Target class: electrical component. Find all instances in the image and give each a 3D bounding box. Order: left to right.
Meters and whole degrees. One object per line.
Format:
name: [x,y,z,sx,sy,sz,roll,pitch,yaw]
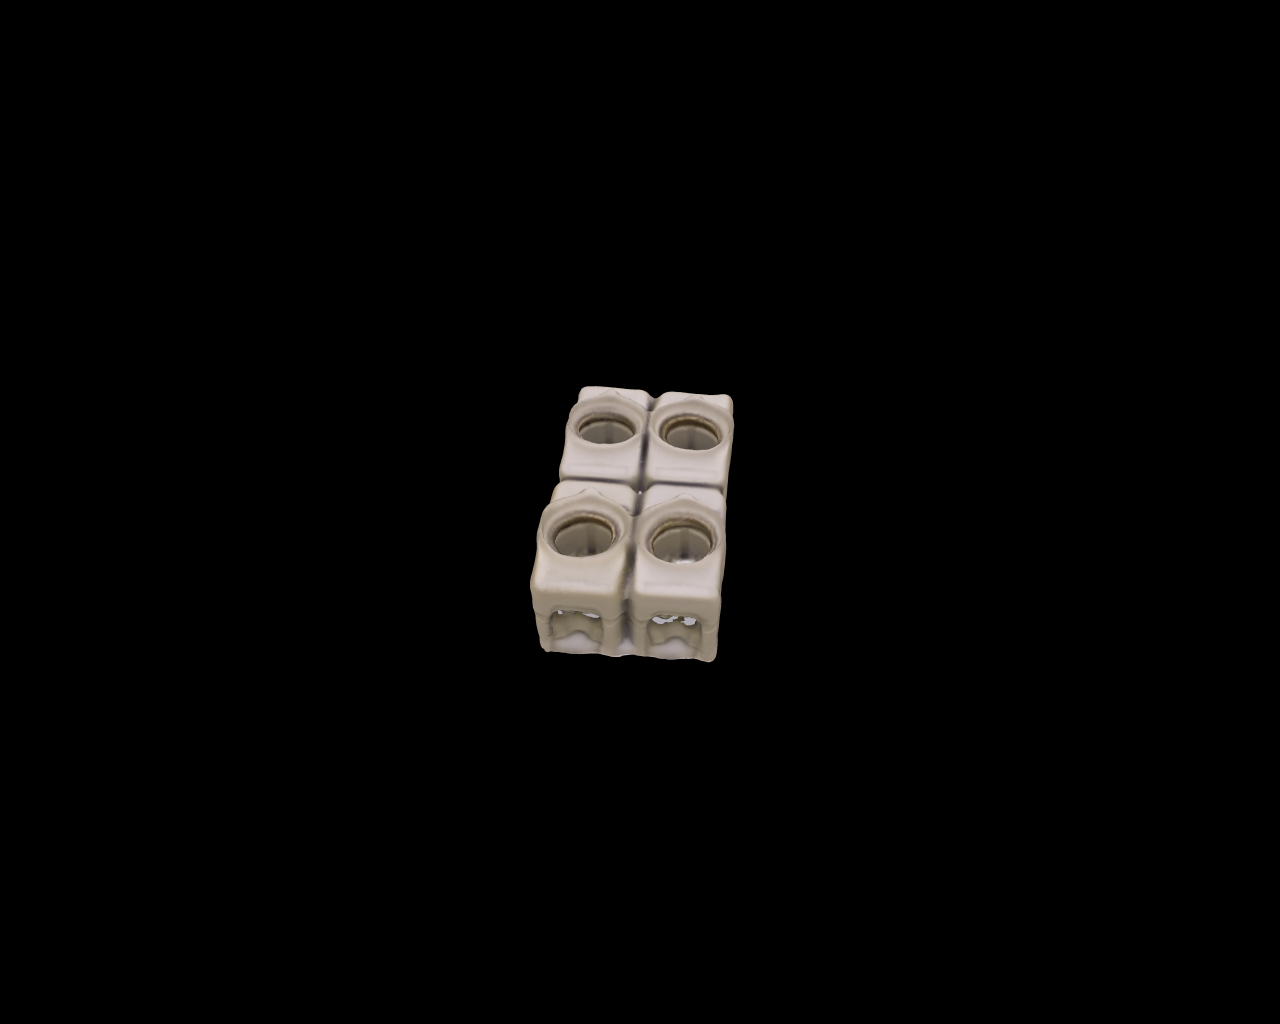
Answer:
electrical component: [0.001,-0.003,0.650,0.105,0.060,0.186,4,44,4]
